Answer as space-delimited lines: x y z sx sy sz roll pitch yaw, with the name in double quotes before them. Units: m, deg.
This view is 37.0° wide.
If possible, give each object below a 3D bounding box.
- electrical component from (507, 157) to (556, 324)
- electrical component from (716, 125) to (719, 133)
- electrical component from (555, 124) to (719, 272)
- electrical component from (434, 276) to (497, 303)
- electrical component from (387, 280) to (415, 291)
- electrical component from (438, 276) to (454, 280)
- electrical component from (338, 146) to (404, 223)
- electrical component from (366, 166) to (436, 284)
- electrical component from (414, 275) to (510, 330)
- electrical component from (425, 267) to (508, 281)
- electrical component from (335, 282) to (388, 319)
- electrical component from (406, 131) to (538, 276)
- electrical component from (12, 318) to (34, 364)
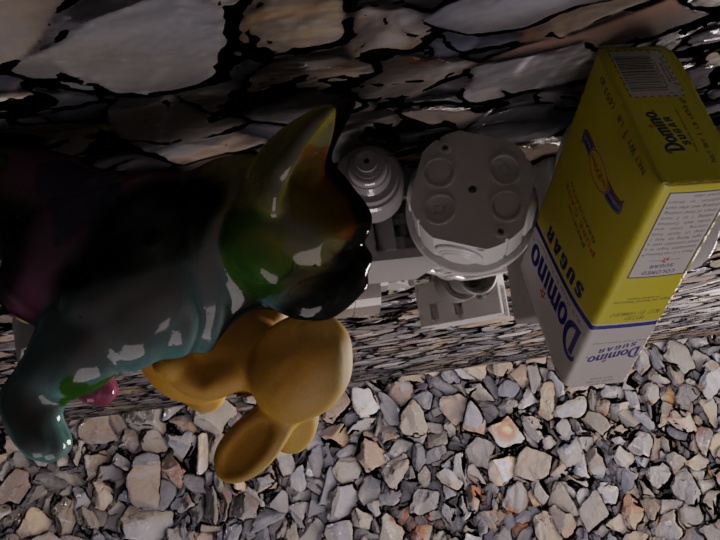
"electrical component" 0.154 -0.018 0.758 0.056 0.108 0.109 -14 170 43
"electrical component" 0.208 -0.067 0.713 0.081 0.043 0.043 -12 170 21
"electrical component" 0.169 -0.044 0.637 0.060 0.108 0.108 -13 172 -17
"electrical component" 0.102 0.007 1.055 0.045 0.045 0.055 -5 170 -23
"electrical component" 0.008 -0.004 0.917 0.064 0.042 0.081 -9 171 21
"electrical component" 0.092 -0.017 0.917 0.040 0.040 0.078 -2 169 -36
"electrical component" 0.005 -0.053 0.624 0.040 0.040 0.078 -9 170 1
"electrical component" -0.026 -0.025 0.697 0.150 0.061 0.089 -6 170 -15
"electrical component" 0.109 0.028 1.155 0.089 0.055 0.050 -11 170 17
"electrical component" 0.079 -0.029 0.775 0.054 0.059 0.095 -12 170 24
"electrical component" 0.000 0.000 0.817 0.074 0.052 0.138 -7 -171 -10
"electrical component" 0.067 -0.040 0.639 0.080 0.080 0.051 -9 165 3
"electrical component" -0.265 0.046 0.927 0.062 0.061 0.096 -6 164 -22
